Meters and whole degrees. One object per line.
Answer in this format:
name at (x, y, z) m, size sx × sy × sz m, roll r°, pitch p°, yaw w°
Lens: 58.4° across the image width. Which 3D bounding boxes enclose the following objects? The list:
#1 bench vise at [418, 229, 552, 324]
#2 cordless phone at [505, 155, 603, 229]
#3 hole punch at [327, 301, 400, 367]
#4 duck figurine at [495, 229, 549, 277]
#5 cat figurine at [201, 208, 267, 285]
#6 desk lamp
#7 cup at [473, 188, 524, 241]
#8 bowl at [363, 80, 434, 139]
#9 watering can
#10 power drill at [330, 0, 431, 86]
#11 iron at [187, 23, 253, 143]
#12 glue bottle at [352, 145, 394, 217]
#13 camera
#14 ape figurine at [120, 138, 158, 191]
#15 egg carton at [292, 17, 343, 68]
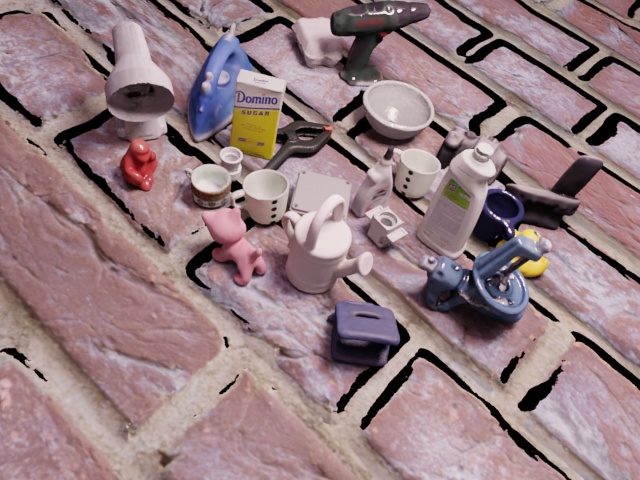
bench vise at (0.281, 0.062, 0.974) m, size 0.207 × 0.220 × 0.121 m, roll 2°, pitch 53°, yaw -11°
cordless phone at (0.479, -0.119, 1.182) m, size 0.147 × 0.185 × 0.094 m, roll 9°, pitch 52°, yaw -6°
hole punch at (0.071, 0.143, 0.945) m, size 0.109 × 0.091 × 0.101 m, roll 8°, pitch 52°, yaw -7°
duck figurine at (0.406, 0.018, 1.124) m, size 0.104 × 0.086 × 0.078 m, roll 33°, pitch 53°, yaw 13°
cat figurine at (-0.146, -0.002, 0.988) m, size 0.127 × 0.118 × 0.067 m, roll 40°, pitch 55°, yaw 18°
desk lamp at (-0.354, -0.290, 1.099) m, size 0.118 × 0.213 × 0.203 m, roll -10°, pitch 56°, yaw -20°
cup at (0.350, -0.031, 1.142) m, size 0.092 × 0.095 × 0.117 m, roll 0°, pitch 53°, yaw -13°
bowl at (0.171, -0.285, 1.308) m, size 0.167 × 0.075 × 0.167 m, roll 7°, pitch 52°, yaw -8°
watering can at (0.010, 0.002, 0.973) m, size 0.173 × 0.194 × 0.101 m, roll 18°, pitch 51°, yaw 1°
power drill at (0.128, -0.470, 1.355) m, size 0.230 × 0.208 × 0.075 m, roll -3°, pitch 54°, yaw -16°
iron at (-0.219, -0.340, 1.215) m, size 0.118 × 0.141 × 0.258 m, roll 15°, pitch 51°, yaw -2°
glue bottle at (0.113, -0.117, 1.102) m, size 0.078 × 0.173 × 0.037 m, roll -26°, pitch 62°, yaw -29°
camera at (0.319, -0.169, 1.237) m, size 0.143 × 0.101 × 0.137 m, roll 32°, pitch 53°, yaw 12°
ape figurine at (-0.338, -0.149, 1.073) m, size 0.076 × 0.092 × 0.078 m, roll 35°, pitch 54°, yaw 15°
egg carton at (-0.006, -0.496, 1.432) m, size 0.107 × 0.069 × 0.150 m, roll -10°, pitch 56°, yaw -20°
